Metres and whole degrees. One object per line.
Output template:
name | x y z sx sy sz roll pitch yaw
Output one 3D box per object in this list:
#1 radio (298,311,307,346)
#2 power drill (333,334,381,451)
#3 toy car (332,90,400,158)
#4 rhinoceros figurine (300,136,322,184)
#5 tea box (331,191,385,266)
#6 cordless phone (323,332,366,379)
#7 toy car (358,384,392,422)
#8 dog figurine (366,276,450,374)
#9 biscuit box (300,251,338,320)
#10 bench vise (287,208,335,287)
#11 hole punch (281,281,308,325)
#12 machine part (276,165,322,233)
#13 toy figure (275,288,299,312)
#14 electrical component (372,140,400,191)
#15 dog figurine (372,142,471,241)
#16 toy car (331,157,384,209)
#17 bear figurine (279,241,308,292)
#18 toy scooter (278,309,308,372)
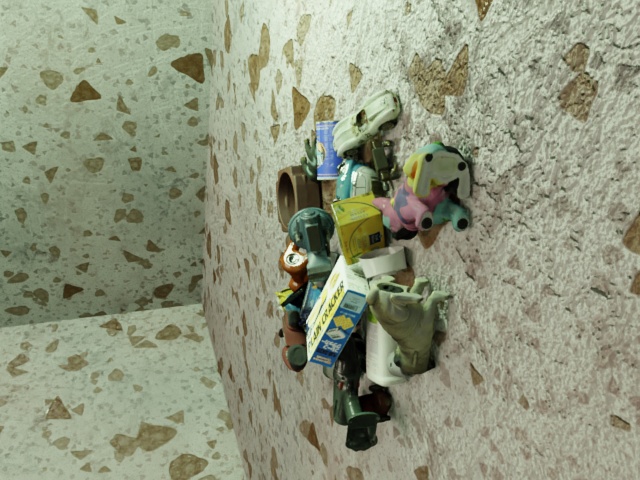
radio | 0.000 0.278 1.578 0.230 0.073 0.131 180 85 -68
power drill | 0.073 0.360 1.240 0.207 0.086 0.231 -125 35 -61
toy car | 0.096 -0.253 1.187 0.202 0.056 0.073 -30 64 43
rhinoceros figurine | 0.000 -0.225 1.458 0.190 0.073 0.112 117 146 -60
tea box | 0.087 -0.022 1.183 0.169 0.098 0.068 71 -179 -57
cordless phone | 0.095 0.320 1.358 0.184 0.089 0.146 32 125 42
toy car | 0.118 0.410 1.334 0.202 0.053 0.089 -44 56 58
dog figurine | 0.154 0.177 1.042 0.121 0.172 0.190 -125 42 -71
biscuit box | -0.002 0.123 1.452 0.062 0.059 0.203 112 175 -55
bench vise | -0.013 -0.001 1.404 0.241 0.129 0.223 -105 -7 -60
hole punch | -0.032 0.169 1.540 0.092 0.116 0.142 46 127 -1
machine part | -0.066 -0.123 1.648 0.201 0.087 0.201 179 88 -68
toy figure | -0.082 0.205 1.767 0.180 0.089 0.082 2 100 61
electrical component | 0.142 -0.166 1.167 0.078 0.045 0.102 63 -167 -65
dog figurine | 0.177 -0.086 1.007 0.219 0.108 0.191 -155 62 -69
toy car | 0.097 -0.109 1.231 0.103 0.109 0.161 2 85 46
bear figurine | -0.047 0.092 1.643 0.120 0.132 0.195 26 159 28
toy scooter | -0.085 0.305 1.607 0.135 0.075 0.184 133 133 -64
